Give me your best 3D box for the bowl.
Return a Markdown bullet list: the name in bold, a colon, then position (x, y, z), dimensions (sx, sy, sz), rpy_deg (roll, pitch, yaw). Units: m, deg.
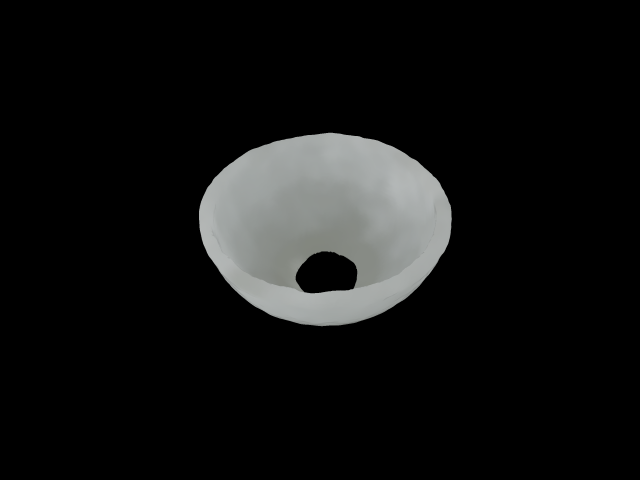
- **bowl**: position (0.004, 0.001, 0.400), dimensions (0.167, 0.075, 0.167), rpy_deg (0, 45, 0)
